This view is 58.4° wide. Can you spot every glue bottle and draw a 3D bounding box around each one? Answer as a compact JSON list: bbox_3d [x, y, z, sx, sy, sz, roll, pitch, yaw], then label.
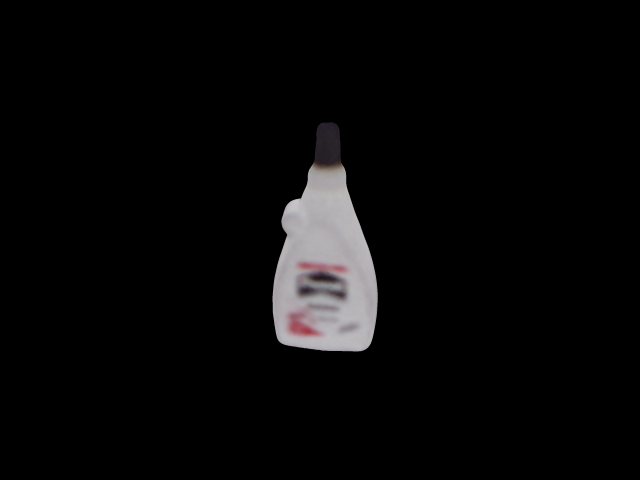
[{"bbox_3d":[0.004,0.001,0.400,0.078,0.173,0.037,2,31,3],"label":"glue bottle"}]
